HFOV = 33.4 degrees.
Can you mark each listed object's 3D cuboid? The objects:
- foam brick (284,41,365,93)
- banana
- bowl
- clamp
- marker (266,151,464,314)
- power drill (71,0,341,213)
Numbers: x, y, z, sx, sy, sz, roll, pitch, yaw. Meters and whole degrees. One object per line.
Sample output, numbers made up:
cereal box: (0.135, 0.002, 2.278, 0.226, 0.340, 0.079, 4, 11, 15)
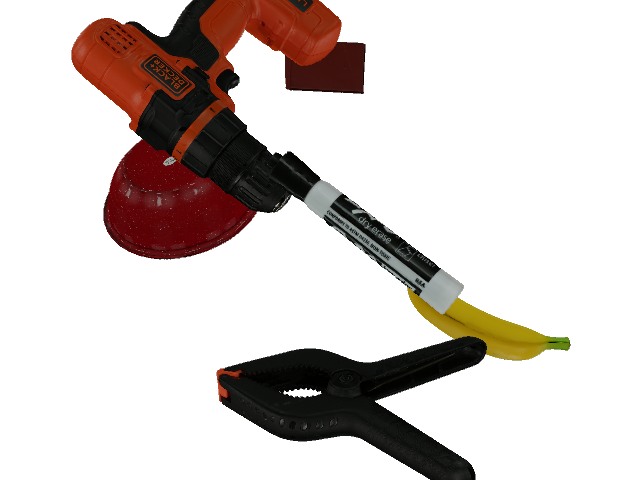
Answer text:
foam brick: (0.004, -0.178, 1.092, 0.078, 0.051, 0.053, 2, 11, -7)
banana: (0.140, 0.074, 1.026, 0.069, 0.037, 0.198, 2, 19, -44)
bowl: (-0.137, -0.059, 1.019, 0.162, 0.162, 0.055, 0, -42, 13)
clamp: (0.027, 0.114, 0.813, 0.210, 0.036, 0.164, 7, 30, 16)
marker: (0.021, -0.006, 0.552, 0.121, 0.020, 0.020, 38, 8, 10)
power drill: (-0.061, -0.124, 0.785, 0.187, 0.184, 0.057, -50, 1, -41)
